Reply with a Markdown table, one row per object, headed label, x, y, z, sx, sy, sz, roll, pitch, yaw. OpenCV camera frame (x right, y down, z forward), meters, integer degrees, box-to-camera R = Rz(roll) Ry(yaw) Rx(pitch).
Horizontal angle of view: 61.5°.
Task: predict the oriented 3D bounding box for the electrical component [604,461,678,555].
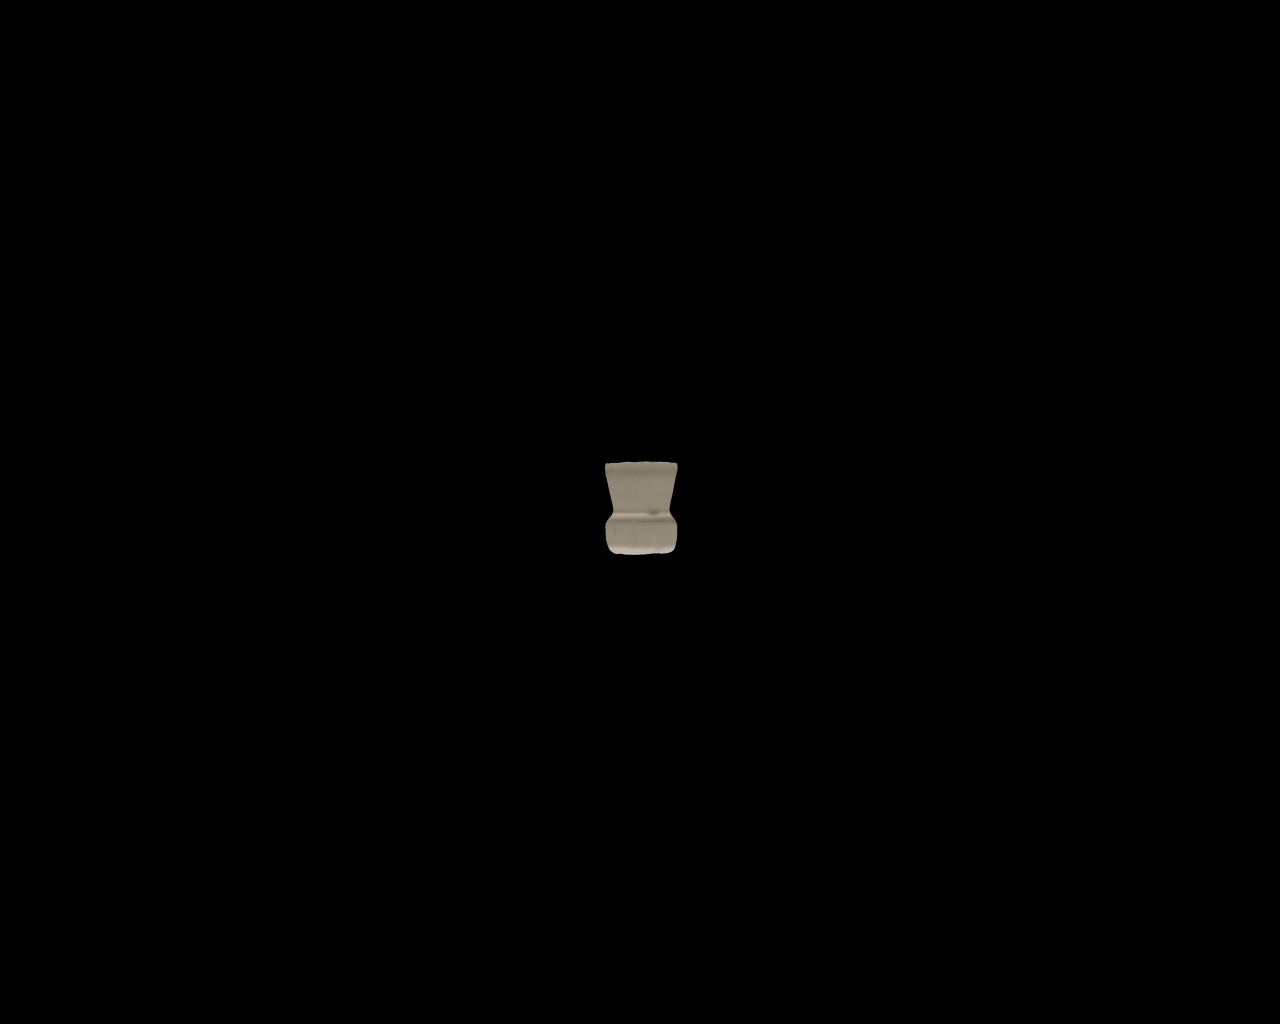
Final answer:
| label | x | y | z | sx | sy | sz | roll | pitch | yaw |
| --- | --- | --- | --- | --- | --- | --- | --- | --- | --- |
| electrical component | 0.001 | -0.003 | 0.650 | 0.045 | 0.055 | 0.045 | 0 | 0 | 0 |
